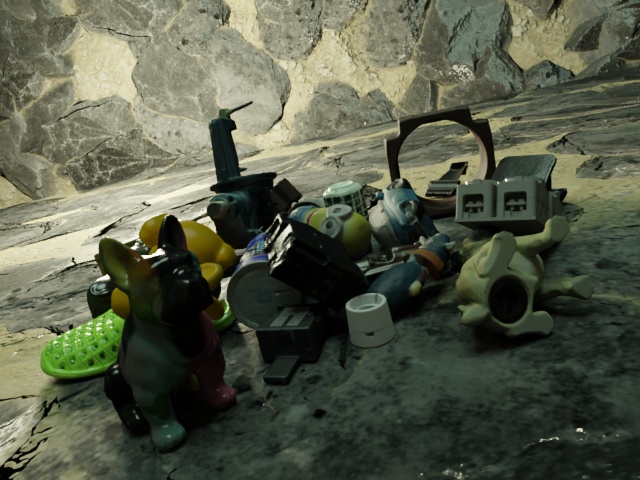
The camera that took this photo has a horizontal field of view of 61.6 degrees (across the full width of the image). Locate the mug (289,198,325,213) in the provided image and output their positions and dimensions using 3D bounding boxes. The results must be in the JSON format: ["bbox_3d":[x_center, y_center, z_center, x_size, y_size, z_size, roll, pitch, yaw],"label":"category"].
[{"bbox_3d":[-0.025,-0.043,1.127,0.109,0.080,0.107,-30,4,19],"label":"mug"}]

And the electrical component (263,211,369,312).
[{"bbox_3d":[-0.003,0.030,0.697,0.058,0.134,0.115,-55,24,15],"label":"electrical component"}]

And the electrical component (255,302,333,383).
[{"bbox_3d":[-0.037,0.120,0.649,0.075,0.047,0.119,-5,17,25],"label":"electrical component"}]

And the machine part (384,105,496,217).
[{"bbox_3d":[0.235,-0.153,1.056,0.201,0.201,0.087,-10,15,11],"label":"machine part"}]

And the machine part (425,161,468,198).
[{"bbox_3d":[0.295,-0.135,1.225,0.084,0.039,0.139,-4,29,42],"label":"machine part"}]

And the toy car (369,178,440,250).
[{"bbox_3d":[0.140,-0.029,0.931,0.103,0.109,0.162,-32,25,14],"label":"toy car"}]

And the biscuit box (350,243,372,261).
[{"bbox_3d":[-0.002,-0.003,0.993,0.203,0.059,0.063,5,26,44],"label":"biscuit box"}]

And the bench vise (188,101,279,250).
[{"bbox_3d":[-0.149,-0.105,0.906,0.129,0.240,0.223,-12,1,27],"label":"bench vise"}]

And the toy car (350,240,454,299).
[{"bbox_3d":[0.105,0.038,0.801,0.202,0.053,0.089,-16,14,-6],"label":"toy car"}]

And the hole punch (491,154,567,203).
[{"bbox_3d":[0.369,-0.082,0.966,0.142,0.092,0.116,9,57,45],"label":"hole punch"}]

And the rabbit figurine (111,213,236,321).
[{"bbox_3d":[-0.203,0.060,0.746,0.163,0.121,0.173,19,35,19],"label":"rabbit figurine"}]

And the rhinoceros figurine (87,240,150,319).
[{"bbox_3d":[-0.333,0.066,0.914,0.073,0.112,0.190,-20,23,18],"label":"rhinoceros figurine"}]

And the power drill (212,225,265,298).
[{"bbox_3d":[-0.180,0.039,0.959,0.207,0.085,0.232,-14,16,-20],"label":"power drill"}]

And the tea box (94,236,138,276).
[{"bbox_3d":[-0.368,0.027,1.095,0.170,0.068,0.098,-16,10,39],"label":"tea box"}]

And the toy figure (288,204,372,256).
[{"bbox_3d":[0.004,-0.016,0.879,0.089,0.082,0.180,15,-10,-39],"label":"toy figure"}]

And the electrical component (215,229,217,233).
[{"bbox_3d":[-0.187,-0.024,1.219,0.102,0.045,0.078,-6,20,21],"label":"electrical component"}]

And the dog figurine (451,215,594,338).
[{"bbox_3d":[0.199,0.047,0.660,0.172,0.121,0.191,-15,3,-19],"label":"dog figurine"}]

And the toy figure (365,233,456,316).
[{"bbox_3d":[0.125,0.044,0.722,0.154,0.057,0.064,-35,56,-28],"label":"toy figure"}]

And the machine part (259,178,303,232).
[{"bbox_3d":[-0.113,-0.050,1.103,0.179,0.056,0.179,-45,4,4],"label":"machine part"}]

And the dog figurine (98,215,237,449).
[{"bbox_3d":[-0.173,0.087,0.566,0.108,0.219,0.192,-23,20,-40],"label":"dog figurine"}]
